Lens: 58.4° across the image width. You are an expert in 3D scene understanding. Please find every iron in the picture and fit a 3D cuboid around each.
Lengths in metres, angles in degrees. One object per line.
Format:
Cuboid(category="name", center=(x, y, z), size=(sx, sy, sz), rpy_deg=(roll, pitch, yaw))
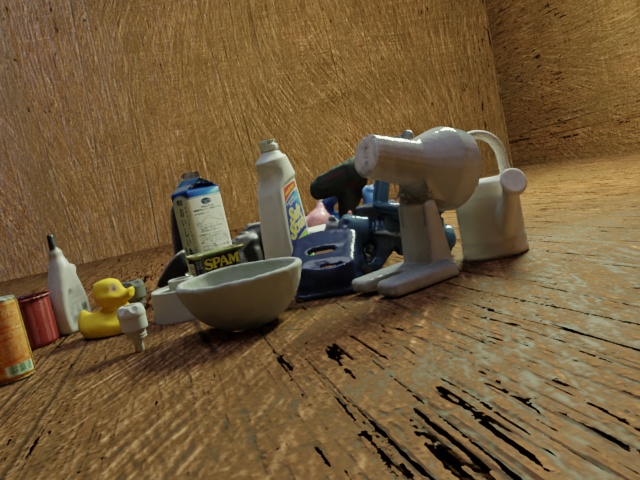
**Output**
Cuboid(category="iron", center=(0.074, -0.083, 1.601), size=(0.257, 0.141, 0.119), rpy_deg=(-9, 7, 27))

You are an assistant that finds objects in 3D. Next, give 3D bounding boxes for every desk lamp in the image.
Cuboid(category="desk lamp", center=(0.133, -0.049, 0.805), size=(0.204, 0.213, 0.117), rpy_deg=(-16, 7, -34))

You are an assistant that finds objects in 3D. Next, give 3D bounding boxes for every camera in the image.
Cuboid(category="camera", center=(-0.123, 0.006, 1.347), size=(0.136, 0.101, 0.143), rpy_deg=(-9, 7, 26))

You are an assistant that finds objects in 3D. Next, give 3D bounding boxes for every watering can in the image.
Cuboid(category="watering can", center=(0.258, -0.073, 0.875), size=(0.101, 0.194, 0.172), rpy_deg=(-16, 7, -32))

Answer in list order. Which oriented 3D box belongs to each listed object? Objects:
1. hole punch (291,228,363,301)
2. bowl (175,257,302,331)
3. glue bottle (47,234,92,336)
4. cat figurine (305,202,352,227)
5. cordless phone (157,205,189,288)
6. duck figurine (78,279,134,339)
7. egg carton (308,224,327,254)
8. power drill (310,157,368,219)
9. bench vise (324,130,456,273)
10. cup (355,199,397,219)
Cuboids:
Cuboid(category="hole punch", center=(0.010, 0.034, 0.861), size=(0.108, 0.091, 0.101), rpy_deg=(-11, 6, 12))
Cuboid(category="bowl", center=(-0.099, 0.076, 0.755), size=(0.167, 0.075, 0.167), rpy_deg=(-12, 6, 2))
Cuboid(category="glue bottle", center=(-0.443, 0.073, 0.990), size=(0.037, 0.173, 0.078), rpy_deg=(-11, 6, 11))
Cuboid(category="cat figurine", center=(0.022, -0.034, 1.357), size=(0.127, 0.118, 0.067), rpy_deg=(-11, 6, 10))
Cuboid(category="cordless phone", center=(-0.317, 0.012, 1.266), size=(0.094, 0.185, 0.147), rpy_deg=(-12, 6, 2))
Cuboid(category="duck figurine", center=(-0.333, 0.104, 0.901), size=(0.104, 0.086, 0.077), rpy_deg=(-11, 6, 4))
Cuboid(category="egg carton", center=(0.011, 0.004, 1.244), size=(0.107, 0.069, 0.150), rpy_deg=(-14, 6, -24))
Cuboid(category="power drill", center=(0.090, -0.101, 1.414), size=(0.229, 0.208, 0.076), rpy_deg=(-9, 7, 27))
Cuboid(category="bench vise", center=(0.110, -0.062, 0.947), size=(0.208, 0.220, 0.121), rpy_deg=(-14, 6, -16))
Cuboid(category="cup", center=(0.139, -0.039, 1.276), size=(0.091, 0.095, 0.118), rpy_deg=(-6, 8, 44))
